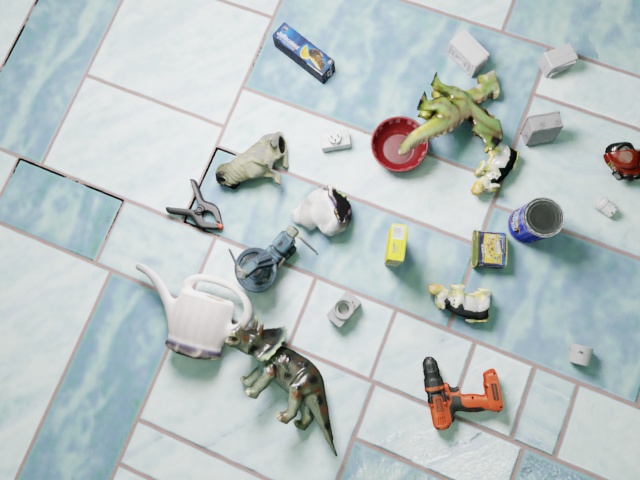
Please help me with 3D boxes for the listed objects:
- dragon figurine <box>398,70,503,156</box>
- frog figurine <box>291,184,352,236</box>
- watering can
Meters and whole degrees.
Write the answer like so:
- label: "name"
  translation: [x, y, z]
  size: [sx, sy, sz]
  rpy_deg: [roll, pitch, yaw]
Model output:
- label: "dragon figurine"
  translation: [0.382, -0.325, 1.389]
  size: [0.243, 0.119, 0.418]
  rpy_deg: [25, 63, 7]
- label: "frog figurine"
  translation: [0.004, -0.072, 1.429]
  size: [0.157, 0.124, 0.137]
  rpy_deg: [-26, 89, 36]
- label: "watering can"
  translation: [-0.358, 0.195, 1.391]
  size: [0.348, 0.103, 0.226]
  rpy_deg: [14, 83, 6]
